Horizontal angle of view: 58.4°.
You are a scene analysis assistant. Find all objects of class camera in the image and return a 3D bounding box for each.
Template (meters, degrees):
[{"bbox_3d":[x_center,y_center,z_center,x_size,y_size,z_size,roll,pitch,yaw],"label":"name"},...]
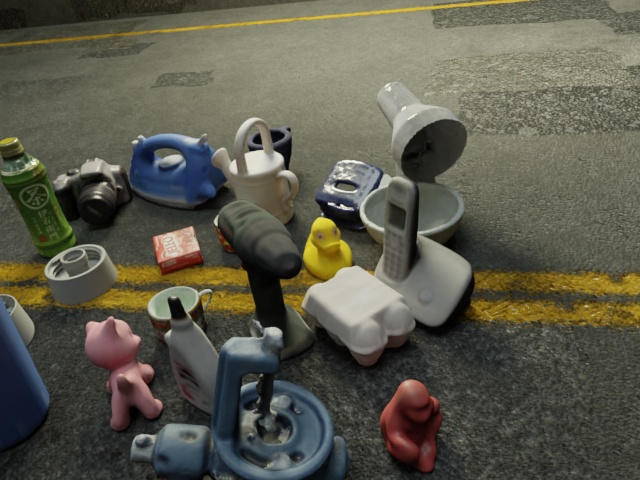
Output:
[{"bbox_3d":[-0.460,-0.093,1.140,0.143,0.101,0.136,-13,34,-6],"label":"camera"}]

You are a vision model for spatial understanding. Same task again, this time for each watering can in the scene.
[{"bbox_3d":[-0.117,-0.122,1.022,0.172,0.194,0.101,0,35,12],"label":"watering can"}]

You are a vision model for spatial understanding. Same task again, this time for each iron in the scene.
[{"bbox_3d":[-0.307,-0.156,1.162,0.257,0.142,0.119,8,38,23],"label":"iron"}]

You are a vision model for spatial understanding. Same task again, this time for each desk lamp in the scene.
[{"bbox_3d":[0.156,-0.152,0.986,0.118,0.214,0.202,-18,35,-12],"label":"desk lamp"}]

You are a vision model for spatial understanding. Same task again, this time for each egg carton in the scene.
[{"bbox_3d":[0.051,0.099,0.772,0.107,0.069,0.149,-28,39,-26],"label":"egg carton"}]

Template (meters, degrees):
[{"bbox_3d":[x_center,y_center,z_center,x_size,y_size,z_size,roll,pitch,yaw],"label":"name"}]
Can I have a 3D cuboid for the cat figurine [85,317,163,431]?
[{"bbox_3d":[-0.253,0.153,0.718,0.067,0.118,0.127,-21,36,-17],"label":"cat figurine"}]

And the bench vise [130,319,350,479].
[{"bbox_3d":[-0.082,0.182,0.545,0.207,0.220,0.121,-18,35,-13],"label":"bench vise"}]

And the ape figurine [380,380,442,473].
[{"bbox_3d":[0.099,0.188,0.610,0.078,0.092,0.075,-29,39,-26],"label":"ape figurine"}]

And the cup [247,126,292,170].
[{"bbox_3d":[-0.091,-0.177,1.185,0.091,0.095,0.118,11,39,27],"label":"cup"}]

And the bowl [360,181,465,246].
[{"bbox_3d":[0.149,-0.026,0.927,0.167,0.075,0.167,-6,34,4],"label":"bowl"}]

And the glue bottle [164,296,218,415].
[{"bbox_3d":[-0.151,0.133,0.675,0.077,0.173,0.037,16,41,32],"label":"glue bottle"}]

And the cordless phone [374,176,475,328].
[{"bbox_3d":[0.137,0.014,0.773,0.094,0.185,0.147,-31,40,-29],"label":"cordless phone"}]

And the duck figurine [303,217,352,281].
[{"bbox_3d":[0.008,0.003,0.907,0.077,0.086,0.104,-17,35,-12],"label":"duck figurine"}]

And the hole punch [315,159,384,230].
[{"bbox_3d":[0.054,-0.081,1.015,0.108,0.091,0.101,17,42,33],"label":"hole punch"}]

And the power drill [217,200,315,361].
[{"bbox_3d":[-0.066,0.051,0.744,0.076,0.209,0.228,-22,36,-18],"label":"power drill"}]
